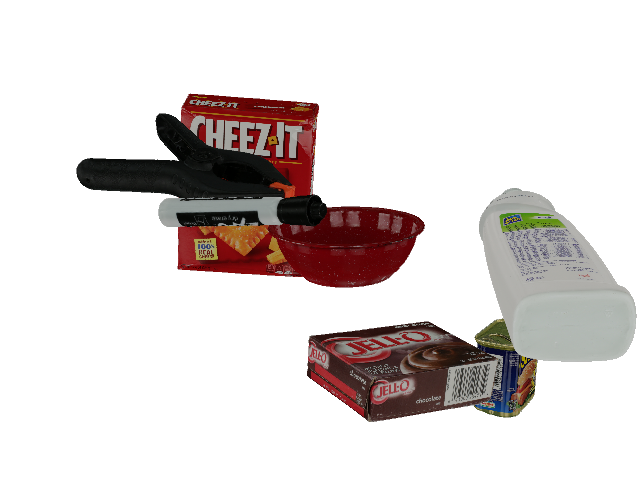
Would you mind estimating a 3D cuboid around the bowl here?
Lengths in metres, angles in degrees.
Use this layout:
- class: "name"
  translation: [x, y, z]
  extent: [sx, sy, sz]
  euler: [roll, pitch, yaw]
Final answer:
- class: "bowl"
  translation: [0.027, 0.009, 1.098]
  extent: [0.162, 0.055, 0.162]
  euler: [-2, 15, 0]

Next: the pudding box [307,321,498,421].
- class: "pudding box"
  translation: [0.059, 0.094, 0.789]
  extent: [0.113, 0.039, 0.090]
  euler: [-2, 16, -30]

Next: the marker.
- class: "marker"
  translation: [-0.049, -0.018, 0.656]
  extent: [0.121, 0.020, 0.020]
  euler: [0, 0, 34]

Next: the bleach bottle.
- class: "bleach bottle"
  translation: [0.201, 0.015, 0.957]
  extent: [0.102, 0.068, 0.251]
  euler: [-1, 26, 1]

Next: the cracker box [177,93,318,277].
- class: "cracker box"
  translation: [-0.091, -0.065, 1.323]
  extent: [0.164, 0.214, 0.072]
  euler: [5, 22, 1]

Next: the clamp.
- class: "clamp"
  translation: [-0.104, -0.050, 0.846]
  extent: [0.172, 0.039, 0.120]
  euler: [23, 43, 30]

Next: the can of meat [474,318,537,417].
- class: "can of meat"
  translation: [0.209, 0.142, 1.194]
  extent: [0.058, 0.084, 0.101]
  euler: [8, 14, 26]
